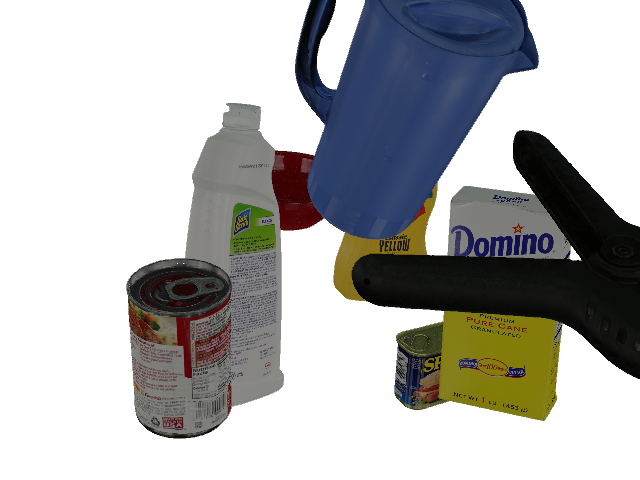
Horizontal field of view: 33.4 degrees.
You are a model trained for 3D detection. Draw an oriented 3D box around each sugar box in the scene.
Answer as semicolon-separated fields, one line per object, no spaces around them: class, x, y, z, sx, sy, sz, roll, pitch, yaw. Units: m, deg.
sugar box;0.147;0.050;0.854;0.093;0.176;0.048;8;23;22

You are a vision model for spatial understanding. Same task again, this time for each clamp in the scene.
clamp;0.131;0.022;0.508;0.164;0.036;0.210;-32;48;-33

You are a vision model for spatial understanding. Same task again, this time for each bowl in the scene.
bowl;-0.044;-0.056;1.303;0.162;0.055;0.162;5;26;-3

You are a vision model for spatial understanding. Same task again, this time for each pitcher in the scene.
pitcher;0.061;-0.120;0.920;0.144;0.149;0.243;-11;-35;-30

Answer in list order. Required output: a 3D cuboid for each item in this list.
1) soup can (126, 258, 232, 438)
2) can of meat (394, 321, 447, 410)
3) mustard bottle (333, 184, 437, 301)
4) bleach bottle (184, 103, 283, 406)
soup can;-0.093;0.073;0.714;0.068;0.102;0.068;2;29;-1
can of meat;0.142;0.155;1.327;0.101;0.084;0.058;-11;29;-27
mustard bottle;0.069;-0.036;1.070;0.096;0.192;0.058;-2;21;-19
bleach bottle;-0.070;0.010;0.908;0.068;0.251;0.102;13;14;34
